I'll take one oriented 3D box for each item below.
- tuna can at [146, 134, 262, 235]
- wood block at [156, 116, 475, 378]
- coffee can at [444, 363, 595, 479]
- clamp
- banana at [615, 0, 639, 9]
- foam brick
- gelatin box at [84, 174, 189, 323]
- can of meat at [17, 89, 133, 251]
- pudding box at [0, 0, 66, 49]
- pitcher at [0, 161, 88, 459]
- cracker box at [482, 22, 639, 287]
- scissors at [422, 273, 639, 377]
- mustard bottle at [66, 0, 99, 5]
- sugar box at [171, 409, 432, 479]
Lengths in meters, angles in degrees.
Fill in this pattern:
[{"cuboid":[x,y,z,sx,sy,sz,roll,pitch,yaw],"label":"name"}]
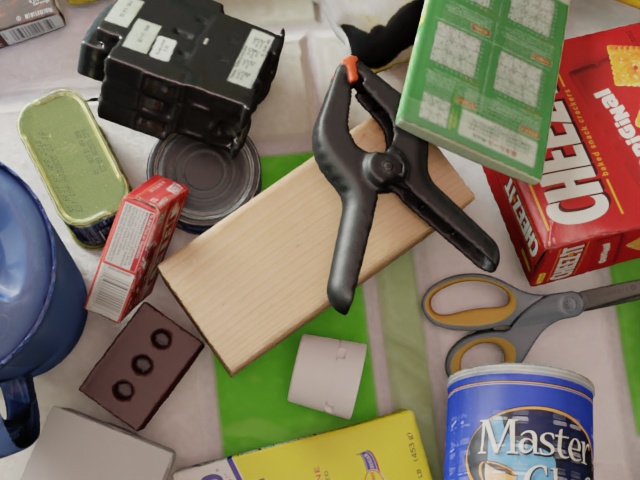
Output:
[{"cuboid":[-0.086,-0.048,0.794,0.086,0.034,0.086,1,81,-4],"label":"tuna can"},{"cuboid":[-0.005,0.001,0.764,0.206,0.090,0.091,-36,85,-9],"label":"wood block"},{"cuboid":[0.135,0.166,0.725,0.102,0.103,0.140,7,67,-3],"label":"coffee can"},{"cuboid":[0.034,-0.035,0.704,0.120,0.039,0.171,-23,79,-23],"label":"clamp"},{"cuboid":[0.253,-0.165,0.767,0.198,0.037,0.069,27,62,14],"label":"banana"},{"cuboid":[-0.125,0.090,0.760,0.053,0.051,0.078,35,80,1],"label":"foam brick"},{"cuboid":[-0.125,0.005,0.740,0.030,0.073,0.089,24,106,2],"label":"gelatin box"},{"cuboid":[-0.172,-0.049,0.763,0.057,0.084,0.102,-27,83,-9],"label":"can of meat"},{"cuboid":[-0.258,-0.188,0.802,0.113,0.039,0.090,-18,82,-6],"label":"pudding box"},{"cuboid":[-0.210,0.041,0.664,0.145,0.243,0.149,25,80,0],"label":"pitcher"},{"cuboid":[0.231,-0.075,0.781,0.213,0.072,0.164,-14,64,-7],"label":"cracker box"},{"cuboid":[0.174,0.066,0.777,0.202,0.016,0.096,3,89,13],"label":"scissors"},{"cuboid":[-0.116,-0.251,0.812,0.191,0.058,0.096,-18,83,-6],"label":"mustard bottle"},{"cuboid":[-0.009,0.186,0.755,0.176,0.048,0.093,-14,82,-7],"label":"sugar box"}]
